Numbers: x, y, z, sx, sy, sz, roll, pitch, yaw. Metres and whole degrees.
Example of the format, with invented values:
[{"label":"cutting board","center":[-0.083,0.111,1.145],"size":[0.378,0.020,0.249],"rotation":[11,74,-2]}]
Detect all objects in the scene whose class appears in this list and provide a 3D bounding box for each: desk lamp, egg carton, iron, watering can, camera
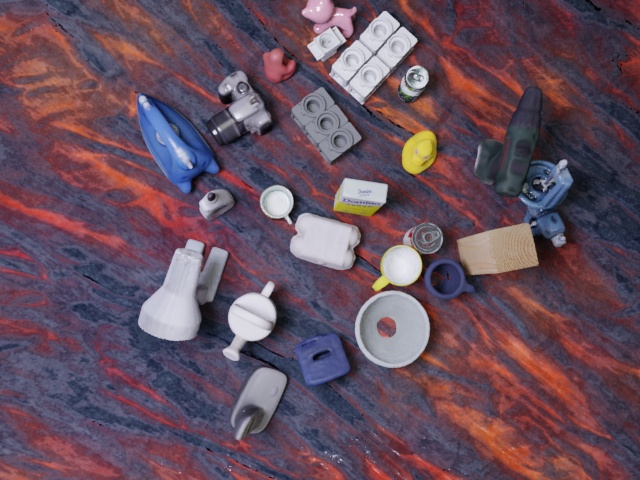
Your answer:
[{"label":"desk lamp","center":[-0.280,0.097,1.187],"size":[0.118,0.213,0.203],"rotation":[18,85,-2]},{"label":"egg carton","center":[0.012,0.005,1.287],"size":[0.150,0.069,0.107],"rotation":[14,85,-3]},{"label":"iron","center":[-0.334,-0.235,1.244],"size":[0.119,0.141,0.258],"rotation":[-37,89,-6]},{"label":"watering can","center":[-0.142,0.169,1.201],"size":[0.101,0.194,0.173],"rotation":[7,85,-3]},{"label":"camera","center":[-0.193,-0.286,1.278],"size":[0.137,0.100,0.143],"rotation":[-34,89,-6]}]

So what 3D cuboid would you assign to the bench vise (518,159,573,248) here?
[{"label":"bench vise","center":[0.513,-0.096,1.255],"size":[0.121,0.219,0.207],"rotation":[-36,89,-6]}]

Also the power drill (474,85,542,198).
[{"label":"power drill","center":[0.414,-0.202,1.262],"size":[0.075,0.208,0.230],"rotation":[11,85,-3]}]

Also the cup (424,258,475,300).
[{"label":"cup","center":[0.283,0.092,1.287],"size":[0.118,0.095,0.092],"rotation":[20,85,-2]}]

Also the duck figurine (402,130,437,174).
[{"label":"duck figurine","center":[0.235,-0.207,1.311],"size":[0.077,0.086,0.104],"rotation":[29,84,-1]}]

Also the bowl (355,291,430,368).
[{"label":"bowl","center":[0.156,0.197,1.280],"size":[0.167,0.074,0.167],"rotation":[0,86,-4]}]

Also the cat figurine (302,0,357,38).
[{"label":"cat figurine","center":[0.022,-0.520,1.303],"size":[0.128,0.117,0.067],"rotation":[4,85,-4]}]

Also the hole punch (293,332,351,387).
[{"label":"hole punch","center":[0.003,0.260,1.256],"size":[0.108,0.091,0.101],"rotation":[-20,87,-5]}]

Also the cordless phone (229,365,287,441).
[{"label":"cordless phone","center":[-0.132,0.341,1.193],"size":[0.094,0.185,0.148],"rotation":[23,84,-2]}]

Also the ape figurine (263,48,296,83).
[{"label":"ape figurine","center":[-0.096,-0.403,1.299],"size":[0.078,0.092,0.076],"rotation":[38,84,0]}]

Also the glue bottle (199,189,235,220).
[{"label":"glue bottle","center":[-0.226,-0.082,1.224],"size":[0.078,0.173,0.037],"rotation":[-36,88,-6]}]
